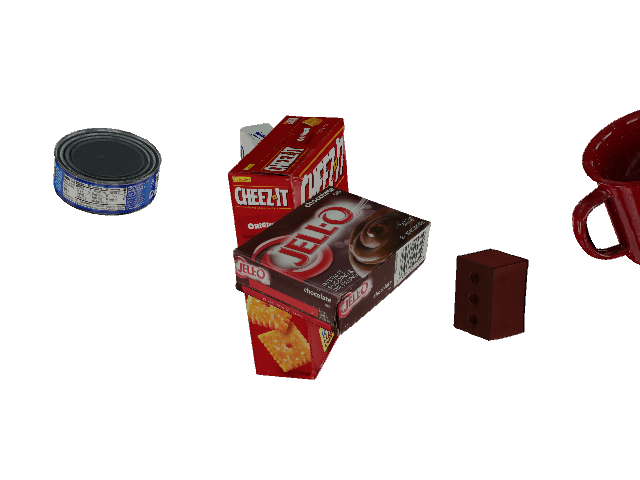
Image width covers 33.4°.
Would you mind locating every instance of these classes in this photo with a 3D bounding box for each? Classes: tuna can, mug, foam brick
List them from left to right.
[{"bbox_3d":[-0.174,-0.056,0.872,0.086,0.034,0.086,9,34,-6],"label":"tuna can"},{"bbox_3d":[0.169,0.053,1.062,0.051,0.078,0.053,-12,20,-36],"label":"foam brick"},{"bbox_3d":[0.226,-0.028,0.728,0.117,0.081,0.093,-32,30,-6],"label":"mug"}]

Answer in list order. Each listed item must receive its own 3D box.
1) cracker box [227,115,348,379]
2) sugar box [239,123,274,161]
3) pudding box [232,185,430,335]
[{"bbox_3d":[-0.019,0.003,1.051,0.072,0.214,0.164,3,26,18],"label":"cracker box"},{"bbox_3d":[-0.066,-0.045,1.303,0.048,0.176,0.093,-11,26,-17],"label":"sugar box"},{"bbox_3d":[0.009,0.010,0.736,0.090,0.039,0.113,22,37,30],"label":"pudding box"}]
